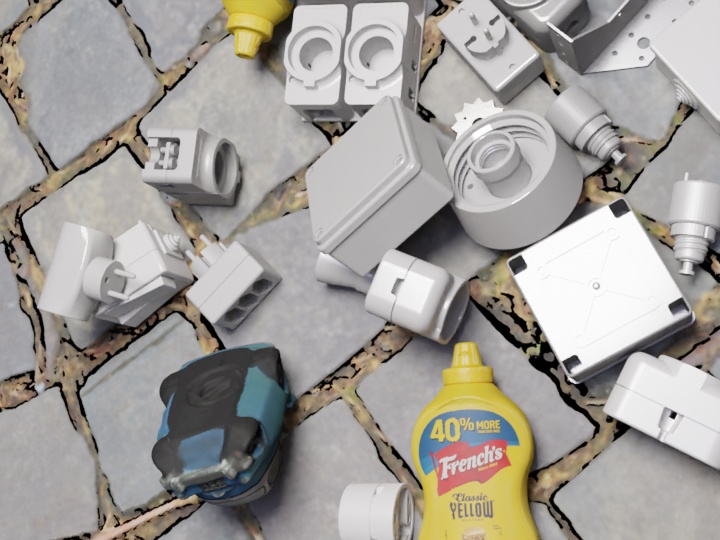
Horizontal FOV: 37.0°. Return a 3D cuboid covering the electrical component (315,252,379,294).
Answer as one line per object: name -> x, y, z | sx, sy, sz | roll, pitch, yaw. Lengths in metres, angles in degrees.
electrical component -> 0.000, 0.000, 0.913 | 0.065, 0.044, 0.044 | 21, 87, 15

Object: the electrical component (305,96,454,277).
electrical component -> 0.013, -0.069, 0.875 | 0.109, 0.056, 0.108 | -41, 32, 23

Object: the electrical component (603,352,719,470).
electrical component -> 0.240, 0.103, 0.811 | 0.095, 0.054, 0.059 | 26, 89, 20

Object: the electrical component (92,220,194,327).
electrical component -> -0.196, 0.004, 0.962 | 0.096, 0.062, 0.061 | -32, 72, 10

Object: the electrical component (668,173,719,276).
electrical component -> 0.260, -0.034, 0.837 | 0.040, 0.040, 0.078 | 9, 83, 19

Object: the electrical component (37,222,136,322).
electrical component -> -0.226, 0.006, 0.912 | 0.079, 0.044, 0.077 | 14, 85, 19

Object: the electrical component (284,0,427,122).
electrical component -> -0.001, -0.228, 0.943 | 0.105, 0.060, 0.186 | 3, 81, 18

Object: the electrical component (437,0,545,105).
electrical component -> 0.106, -0.192, 0.895 | 0.047, 0.076, 0.083 | -40, 71, 7

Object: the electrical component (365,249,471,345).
electrical component -> 0.050, 0.024, 0.863 | 0.059, 0.095, 0.053 | 22, 88, 20

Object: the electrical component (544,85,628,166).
electrical component -> 0.186, -0.115, 0.875 | 0.040, 0.040, 0.078 | -44, 71, 6

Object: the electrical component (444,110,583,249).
electrical component -> 0.116, -0.078, 0.858 | 0.108, 0.060, 0.108 | -18, 51, 23

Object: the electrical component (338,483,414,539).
electrical component -> 0.013, 0.198, 0.866 | 0.047, 0.055, 0.055 | -1, 80, 21

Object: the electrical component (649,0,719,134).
electrical component -> 0.291, -0.167, 0.846 | 0.100, 0.048, 0.099 | -39, 72, 8

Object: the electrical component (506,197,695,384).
electrical component -> 0.187, 0.017, 0.842 | 0.109, 0.056, 0.108 | -30, 73, 10

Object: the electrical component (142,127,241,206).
electrical component -> -0.144, -0.090, 0.947 | 0.056, 0.089, 0.050 | 3, 81, 18

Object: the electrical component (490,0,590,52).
electrical component -> 0.143, -0.235, 0.900 | 0.053, 0.059, 0.095 | -45, 71, 5

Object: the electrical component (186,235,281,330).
electrical component -> -0.123, 0.002, 0.947 | 0.065, 0.047, 0.077 | -47, 71, 4
